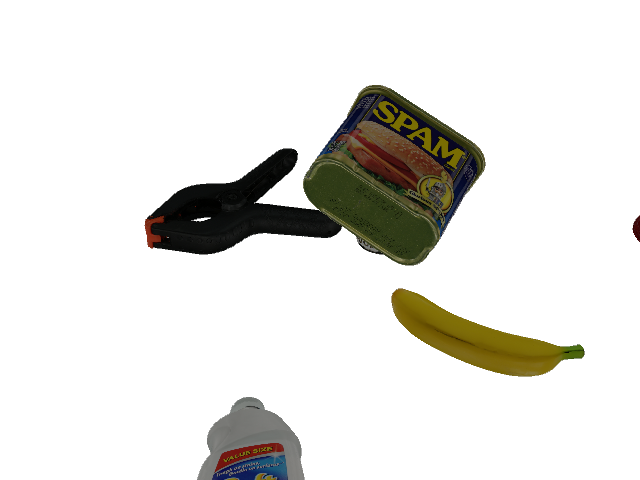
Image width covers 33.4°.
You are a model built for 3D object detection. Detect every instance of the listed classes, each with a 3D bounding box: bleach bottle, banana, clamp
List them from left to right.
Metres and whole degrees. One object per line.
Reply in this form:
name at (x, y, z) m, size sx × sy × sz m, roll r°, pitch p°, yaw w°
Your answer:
clamp at (-0.076, -0.034, 0.964) m, size 0.171 × 0.039 × 0.120 m, roll -8°, pitch 37°, yaw -12°
bleach bottle at (-0.060, 0.204, 0.804) m, size 0.102 × 0.068 × 0.251 m, roll -4°, pitch 28°, yaw -3°
banana at (0.132, 0.085, 0.962) m, size 0.198 × 0.037 × 0.069 m, roll 19°, pitch 14°, yaw 34°

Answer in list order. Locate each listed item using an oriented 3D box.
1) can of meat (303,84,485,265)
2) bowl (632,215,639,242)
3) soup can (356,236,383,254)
can of meat at (0.048, -0.044, 0.719) m, size 0.102 × 0.083 × 0.058 m, roll 34°, pitch -40°, yaw 1°
bowl at (0.417, 0.016, 1.148) m, size 0.162 × 0.055 × 0.162 m, roll -1°, pitch 25°, yaw 0°
soup can at (0.070, -0.045, 1.159) m, size 0.068 × 0.102 × 0.068 m, roll -3°, pitch 35°, yaw 2°
